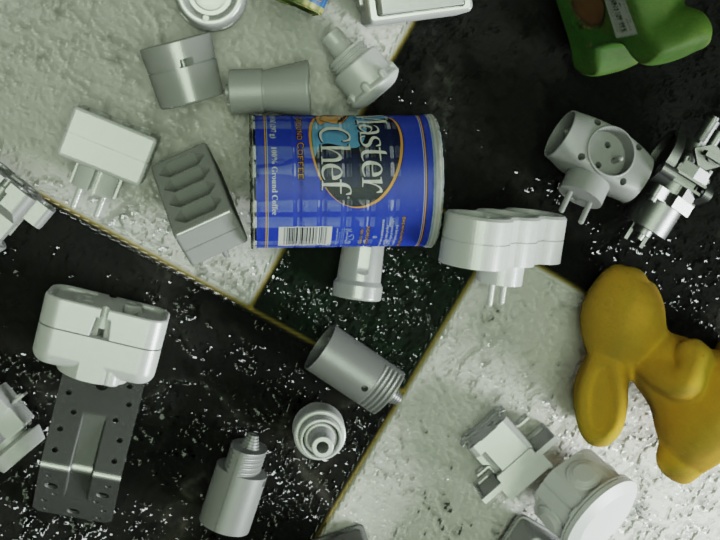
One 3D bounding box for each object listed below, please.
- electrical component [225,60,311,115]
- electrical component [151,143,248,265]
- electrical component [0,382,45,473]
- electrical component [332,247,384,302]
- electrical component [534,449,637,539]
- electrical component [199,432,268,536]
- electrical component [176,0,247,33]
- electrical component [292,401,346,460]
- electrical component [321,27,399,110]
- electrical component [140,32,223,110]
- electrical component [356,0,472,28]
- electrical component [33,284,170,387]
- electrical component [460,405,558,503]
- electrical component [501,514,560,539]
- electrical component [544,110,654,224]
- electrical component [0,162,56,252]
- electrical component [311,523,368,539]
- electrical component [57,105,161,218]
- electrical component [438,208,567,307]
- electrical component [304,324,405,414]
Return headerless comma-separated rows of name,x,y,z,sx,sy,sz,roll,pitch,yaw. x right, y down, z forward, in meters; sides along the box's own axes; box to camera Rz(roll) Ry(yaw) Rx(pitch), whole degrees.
electrical component,-0.071,-0.139,0.834,0.065,0.044,0.044,-3,100,-1
electrical component,-0.118,-0.040,0.834,0.047,0.083,0.075,-25,140,-2
electrical component,-0.285,0.127,0.854,0.066,0.048,0.055,-40,94,1
electrical component,0.000,0.000,0.867,0.040,0.040,0.046,7,93,-8
electrical component,0.188,0.194,0.898,0.080,0.051,0.080,-26,138,-26
electrical component,-0.100,0.172,0.883,0.043,0.043,0.081,17,98,-9
electrical component,-0.113,-0.209,0.813,0.055,0.047,0.055,-1,100,-6
electrical component,-0.033,0.134,0.874,0.043,0.062,0.043,-1,100,-6
electrical component,-0.004,-0.160,0.836,0.048,0.048,0.062,-40,95,2
electrical component,-0.134,-0.151,0.818,0.055,0.055,0.047,-15,105,-4
electrical component,0.033,-0.221,0.820,0.096,0.061,0.061,-9,101,-5
electrical component,-0.204,0.053,0.845,0.095,0.053,0.059,14,98,-9
electrical component,0.122,0.153,0.906,0.081,0.042,0.063,-42,98,1
electrical component,0.157,0.285,0.925,0.109,0.056,0.108,31,95,-11
electrical component,0.185,-0.076,0.866,0.077,0.044,0.079,29,78,-10
electrical component,-0.282,-0.048,0.818,0.078,0.058,0.057,40,91,-12
electrical component,-0.024,0.275,0.907,0.100,0.048,0.099,-18,101,-3
electrical component,-0.199,-0.079,0.826,0.066,0.047,0.076,22,97,-10
electrical component,0.111,-0.008,0.839,0.052,0.138,0.073,14,102,36
electrical component,0.000,0.085,0.879,0.081,0.043,0.043,35,94,-11
